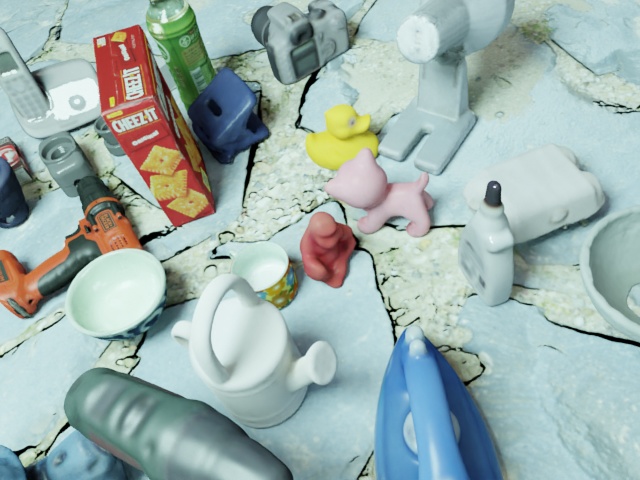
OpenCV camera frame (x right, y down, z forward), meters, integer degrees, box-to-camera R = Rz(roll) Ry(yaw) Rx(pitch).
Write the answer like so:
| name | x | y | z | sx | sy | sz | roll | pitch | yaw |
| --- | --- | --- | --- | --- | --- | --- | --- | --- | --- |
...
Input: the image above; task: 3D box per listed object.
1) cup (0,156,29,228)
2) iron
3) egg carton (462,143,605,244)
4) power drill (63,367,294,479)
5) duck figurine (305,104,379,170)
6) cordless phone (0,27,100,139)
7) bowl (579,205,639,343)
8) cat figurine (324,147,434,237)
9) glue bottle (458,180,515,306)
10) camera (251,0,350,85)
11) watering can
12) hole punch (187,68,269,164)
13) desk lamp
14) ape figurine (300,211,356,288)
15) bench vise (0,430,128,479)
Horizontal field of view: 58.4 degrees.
| name | x | y | z | sx | sy | sz | roll | pitch | yaw |
| --- | --- | --- | --- | --- | --- | --- | --- | --- | --- |
| cup | -0.470 | -0.050 | 0.818 | 0.091 | 0.095 | 0.118 | 8 | 57 | 17 |
| iron | 0.099 | 0.167 | 0.519 | 0.118 | 0.142 | 0.258 | -10 | 53 | 4 |
| egg carton | 0.256 | -0.052 | 0.691 | 0.150 | 0.069 | 0.107 | -22 | 53 | -5 |
| power drill | -0.105 | 0.191 | 0.500 | 0.229 | 0.209 | 0.076 | 17 | 60 | 22 |
| duck figurine | 0.028 | -0.150 | 0.797 | 0.104 | 0.086 | 0.077 | -3 | 54 | 9 |
| cordless phone | -0.439 | -0.262 | 0.908 | 0.147 | 0.185 | 0.094 | -23 | 53 | -5 |
| bowl | 0.353 | 0.048 | 0.596 | 0.167 | 0.075 | 0.167 | -5 | 54 | 8 |
| cat figurine | 0.074 | -0.063 | 0.705 | 0.127 | 0.118 | 0.067 | 1 | 55 | 12 |
| glue bottle | 0.178 | -0.002 | 0.605 | 0.037 | 0.173 | 0.078 | -22 | 53 | -5 |
| camera | -0.045 | -0.351 | 0.947 | 0.143 | 0.101 | 0.136 | -35 | 55 | -14 |
| watering can | -0.069 | 0.105 | 0.564 | 0.172 | 0.194 | 0.101 | -8 | 54 | 6 |
| hole punch | -0.143 | -0.186 | 0.853 | 0.101 | 0.091 | 0.108 | -33 | 55 | -12 |
| desk lamp | 0.161 | -0.233 | 0.750 | 0.117 | 0.214 | 0.203 | 23 | 62 | 25 |
| ape figurine | 0.006 | 0.002 | 0.687 | 0.078 | 0.092 | 0.076 | -33 | 55 | -13 |
| bench vise | -0.289 | 0.213 | 0.514 | 0.121 | 0.220 | 0.208 | 30 | 65 | 29 |
